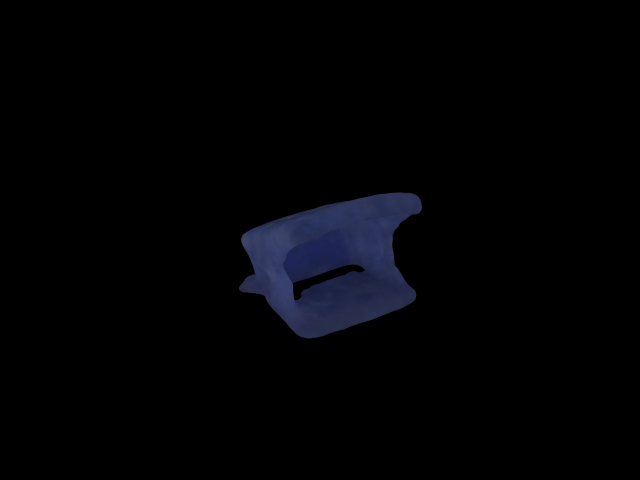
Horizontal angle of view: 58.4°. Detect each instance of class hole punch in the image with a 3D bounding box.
[{"bbox_3d":[0.004,0.001,0.400,0.109,0.091,0.100,-15,30,-28],"label":"hole punch"}]
